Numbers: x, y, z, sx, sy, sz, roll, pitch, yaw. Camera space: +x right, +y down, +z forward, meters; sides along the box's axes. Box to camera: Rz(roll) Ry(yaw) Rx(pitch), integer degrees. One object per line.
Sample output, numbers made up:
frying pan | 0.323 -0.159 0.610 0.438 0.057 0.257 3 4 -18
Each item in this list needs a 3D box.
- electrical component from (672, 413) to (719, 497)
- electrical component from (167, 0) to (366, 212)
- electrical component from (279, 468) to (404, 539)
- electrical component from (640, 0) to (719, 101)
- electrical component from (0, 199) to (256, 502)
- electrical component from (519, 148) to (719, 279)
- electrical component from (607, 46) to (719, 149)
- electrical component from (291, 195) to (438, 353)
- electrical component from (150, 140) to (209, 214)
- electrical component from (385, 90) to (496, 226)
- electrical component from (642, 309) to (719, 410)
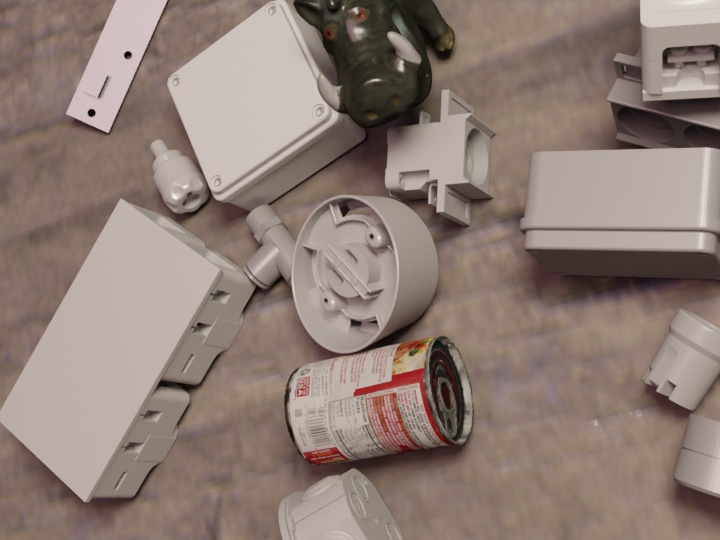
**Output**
electrical component | 0.243 0.097 0.567 0.138 0.052 0.073 15 87 28
electrical component | -0.068 -0.115 0.766 0.109 0.056 0.108 -32 67 18
electrical component | -0.011 0.167 0.668 0.051 0.080 0.080 -32 67 12
electrical component | 0.223 -0.145 0.557 0.150 0.061 0.089 -1 54 15
electrical component | -0.166 0.059 0.779 0.105 0.060 0.186 33 96 28
electrical component | 0.157 -0.031 0.623 0.113 0.078 0.057 2 78 27
electrical component | 0.213 -0.095 0.612 0.121 0.078 0.063 21 74 29
electrical component | 0.000 0.000 0.696 0.099 0.064 0.099 7 101 36
electrical component | -0.140 -0.073 0.807 0.035 0.035 0.061 -42 62 14
electrical component | 0.052 -0.072 0.706 0.064 0.042 0.081 -3 78 30
electrical component | 0.188 0.051 0.613 0.040 0.040 0.046 35 102 28
